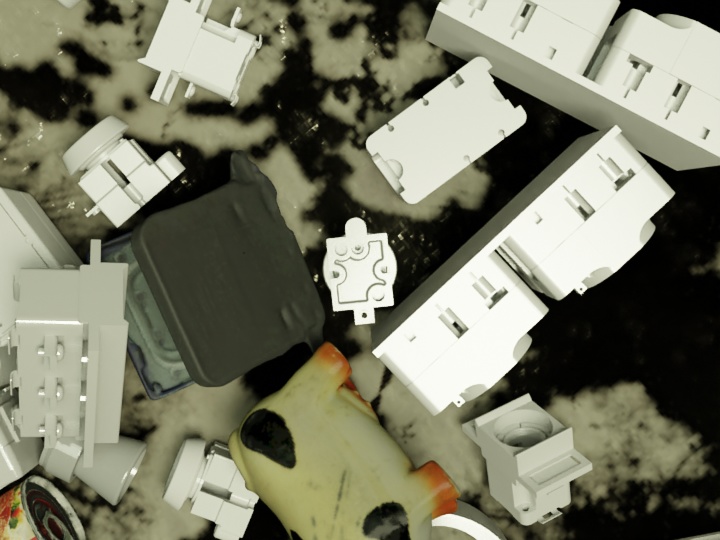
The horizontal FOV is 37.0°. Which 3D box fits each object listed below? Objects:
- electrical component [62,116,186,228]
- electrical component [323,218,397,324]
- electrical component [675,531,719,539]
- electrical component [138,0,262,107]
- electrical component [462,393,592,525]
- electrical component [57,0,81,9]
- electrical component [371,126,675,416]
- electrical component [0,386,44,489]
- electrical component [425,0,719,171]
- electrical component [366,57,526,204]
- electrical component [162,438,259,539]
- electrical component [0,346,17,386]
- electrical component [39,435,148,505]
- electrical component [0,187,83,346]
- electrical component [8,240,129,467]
[{"bbox_3d":[-0.154,-0.064,0.683,0.066,0.048,0.055,-41,100,2],"label":"electrical component"},{"bbox_3d":[0.000,0.000,0.680,0.048,0.055,0.066,-6,93,0],"label":"electrical component"},{"bbox_3d":[0.223,0.273,0.692,0.105,0.060,0.186,-11,93,1],"label":"electrical component"},{"bbox_3d":[-0.100,-0.138,0.680,0.064,0.042,0.081,24,94,-3],"label":"electrical component"},{"bbox_3d":[0.105,0.121,0.679,0.042,0.081,0.063,-23,122,-19],"label":"electrical component"},{"bbox_3d":[-0.174,-0.200,0.677,0.078,0.040,0.040,-41,92,2],"label":"electrical component"},{"bbox_3d":[0.095,0.002,0.655,0.186,0.105,0.060,-43,92,2],"label":"electrical component"},{"bbox_3d":[-0.245,0.119,0.684,0.096,0.061,0.061,-26,93,1],"label":"electrical component"},{"bbox_3d":[0.139,-0.131,0.648,0.186,0.105,0.060,27,93,-1],"label":"electrical component"},{"bbox_3d":[0.052,-0.085,0.675,0.089,0.055,0.050,-36,92,2],"label":"electrical component"},{"bbox_3d":[-0.094,0.137,0.694,0.055,0.048,0.066,22,93,-9],"label":"electrical component"},{"bbox_3d":[-0.244,0.058,0.676,0.040,0.078,0.040,2,96,15],"label":"electrical component"},{"bbox_3d":[-0.171,0.119,0.692,0.055,0.045,0.045,27,93,-1],"label":"electrical component"},{"bbox_3d":[-0.221,-0.007,0.681,0.062,0.061,0.096,-38,86,4],"label":"electrical component"},{"bbox_3d":[-0.172,0.051,0.634,0.063,0.121,0.078,2,50,-15],"label":"electrical component"}]
